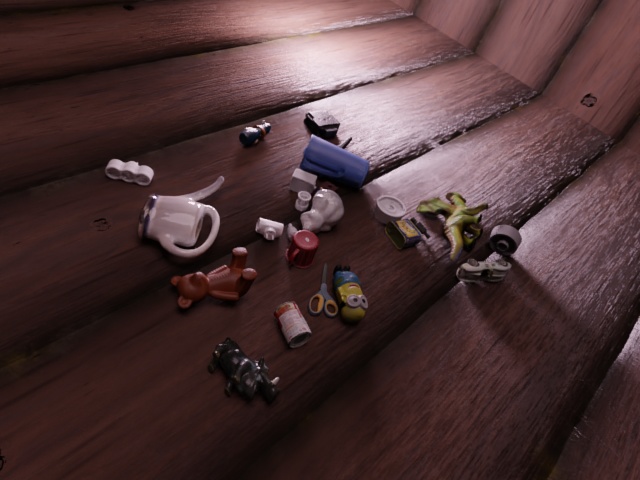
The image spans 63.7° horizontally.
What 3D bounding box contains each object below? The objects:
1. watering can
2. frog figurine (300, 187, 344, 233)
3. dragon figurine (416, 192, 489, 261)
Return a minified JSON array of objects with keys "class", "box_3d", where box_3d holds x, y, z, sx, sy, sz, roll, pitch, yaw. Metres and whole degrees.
[{"class":"watering can","box_3d":[-0.404,-0.085,1.520,0.224,0.101,0.356,12,44,-9]},{"class":"frog figurine","box_3d":[0.005,-0.083,1.659,0.123,0.134,0.163,14,39,17]},{"class":"dragon figurine","box_3d":[0.463,-0.073,1.873,0.244,0.119,0.417,22,38,27]}]
